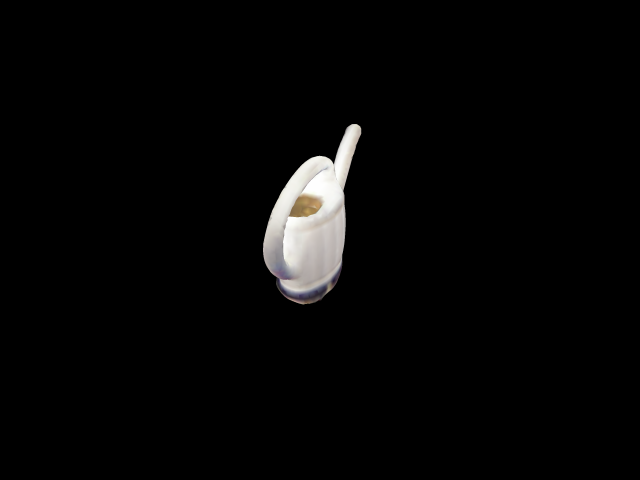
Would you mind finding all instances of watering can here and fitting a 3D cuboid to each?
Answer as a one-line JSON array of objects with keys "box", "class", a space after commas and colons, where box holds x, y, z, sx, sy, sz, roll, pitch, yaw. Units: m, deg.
[{"box": [0.003, -0.043, 0.850, 0.104, 0.219, 0.355, 14, 37, 19], "class": "watering can"}]
